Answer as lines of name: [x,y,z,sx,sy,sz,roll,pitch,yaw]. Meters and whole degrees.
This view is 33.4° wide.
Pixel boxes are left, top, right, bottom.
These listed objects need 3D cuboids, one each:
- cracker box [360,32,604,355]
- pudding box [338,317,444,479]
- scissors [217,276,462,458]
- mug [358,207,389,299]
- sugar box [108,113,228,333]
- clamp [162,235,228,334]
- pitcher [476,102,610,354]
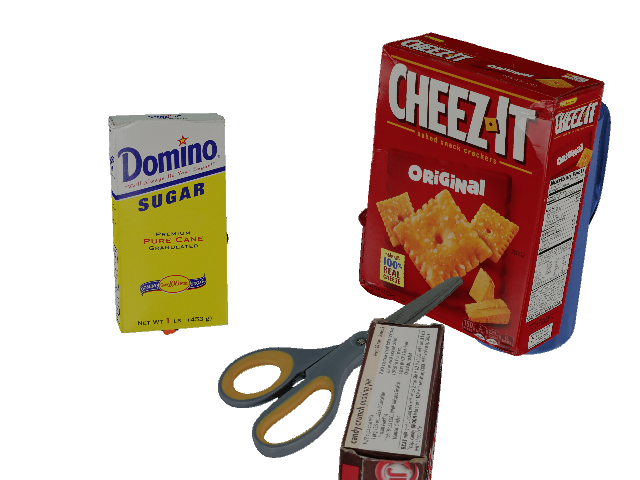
cracker box: [0.118,-0.037,0.838,0.164,0.214,0.071,25,33,37]
pudding box: [0.030,0.098,0.466,0.039,0.090,0.113,6,25,5]
scissors: [0.009,0.072,0.749,0.096,0.016,0.201,22,49,30]
mug: [0.098,0.015,1.187,0.117,0.081,0.093,5,25,3]
sugar box: [-0.125,-0.015,0.885,0.093,0.176,0.048,-4,15,-16]
clamp: [-0.151,0.035,1.154,0.120,0.039,0.171,-13,38,-7]
pitcher: [0.203,-0.021,1.024,0.149,0.243,0.145,1,27,8]
